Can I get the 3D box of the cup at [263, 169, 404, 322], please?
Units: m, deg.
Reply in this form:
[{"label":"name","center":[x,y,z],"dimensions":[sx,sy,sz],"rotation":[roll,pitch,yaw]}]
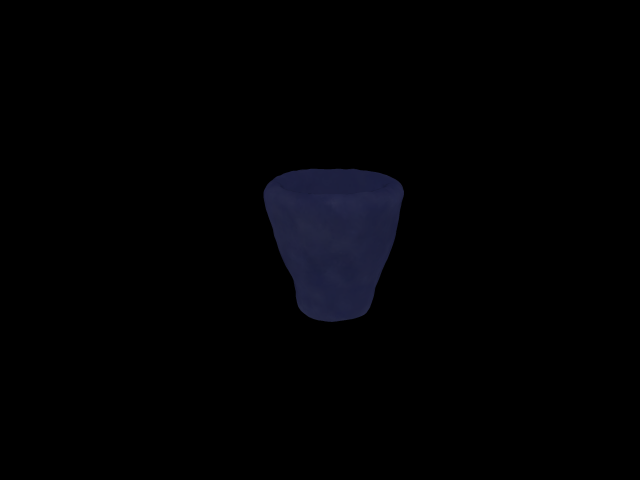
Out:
[{"label":"cup","center":[0.004,0.001,0.400],"dimensions":[0.092,0.095,0.117],"rotation":[-8,20,-22]}]
